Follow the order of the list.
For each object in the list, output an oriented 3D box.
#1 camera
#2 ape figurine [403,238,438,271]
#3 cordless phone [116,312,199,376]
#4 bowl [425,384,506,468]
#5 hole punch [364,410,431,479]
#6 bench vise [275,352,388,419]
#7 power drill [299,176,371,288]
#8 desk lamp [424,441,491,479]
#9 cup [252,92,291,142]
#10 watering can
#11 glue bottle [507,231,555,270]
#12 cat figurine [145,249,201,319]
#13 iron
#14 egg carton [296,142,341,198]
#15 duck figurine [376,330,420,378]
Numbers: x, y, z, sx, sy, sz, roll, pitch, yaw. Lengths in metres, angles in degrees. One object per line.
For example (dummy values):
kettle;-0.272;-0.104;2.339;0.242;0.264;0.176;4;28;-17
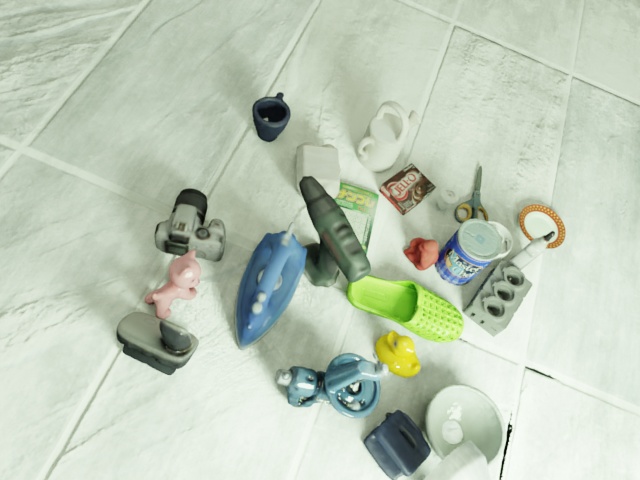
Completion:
camera;-0.263;-0.040;1.207;0.143;0.100;0.137;12;60;-8
ape figurine;0.240;0.026;1.303;0.076;0.092;0.078;11;60;-8
cordless phone;-0.295;0.164;1.039;0.147;0.185;0.094;22;59;-1
bowl;0.276;0.376;1.133;0.167;0.074;0.167;6;61;-11
hole punch;0.152;0.384;1.088;0.101;0.091;0.108;-32;74;-27
bench vise;0.030;0.268;1.045;0.208;0.219;0.121;-7;64;-17
power drill;0.011;0.004;1.189;0.076;0.208;0.229;-29;72;-26
desk lamp;0.255;0.470;0.996;0.118;0.213;0.203;-26;71;-25
cup;-0.118;-0.293;1.384;0.091;0.095;0.118;21;59;-2
watering can;0.166;-0.262;1.381;0.101;0.194;0.173;35;60;6
glue bottle;0.489;0.025;1.320;0.078;0.173;0.037;-33;74;-27
cat figurine;-0.282;0.082;1.126;0.067;0.117;0.128;43;61;11
iron;-0.103;0.087;1.155;0.118;0.141;0.258;21;59;-2
egg carton;-0.005;-0.163;1.357;0.107;0.069;0.150;4;61;-12
duck figurine;0.169;0.230;1.179;0.078;0.086;0.104;-37;76;-28
